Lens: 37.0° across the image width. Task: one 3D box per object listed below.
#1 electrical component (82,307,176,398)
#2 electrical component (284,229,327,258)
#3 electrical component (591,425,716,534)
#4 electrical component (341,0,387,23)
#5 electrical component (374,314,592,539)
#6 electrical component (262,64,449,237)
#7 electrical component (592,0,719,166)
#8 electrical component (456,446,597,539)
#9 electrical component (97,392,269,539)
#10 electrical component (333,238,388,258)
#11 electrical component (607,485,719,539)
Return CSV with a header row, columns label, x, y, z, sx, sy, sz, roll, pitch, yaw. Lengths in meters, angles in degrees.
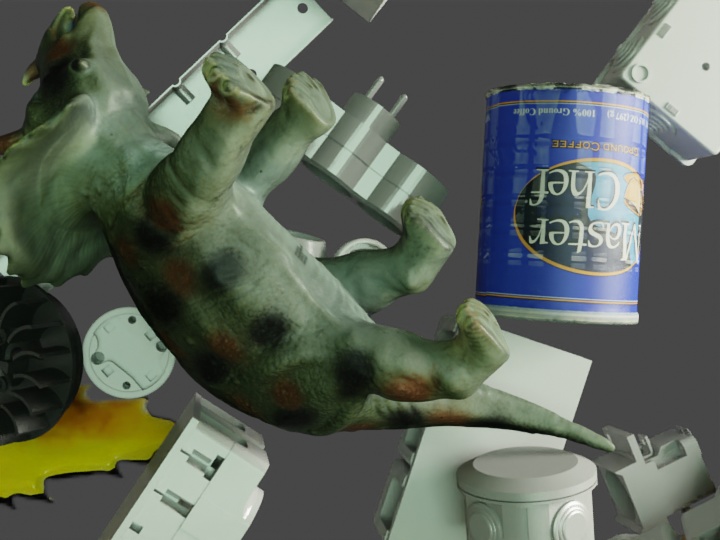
label,x,y,z,sx,sy,sz,roll,pitch,yaw
electrical component,-0.142,0.049,0.669,0.055,0.047,0.055,0,91,-8
electrical component,-0.049,0.004,0.682,0.066,0.048,0.055,13,97,-8
electrical component,0.198,0.139,0.719,0.064,0.042,0.081,-24,95,-10
electrical component,-0.028,-0.231,0.657,0.150,0.089,0.061,38,86,-7
electrical component,0.076,0.112,0.691,0.089,0.062,0.150,19,89,-7
electrical component,0.000,-0.087,0.682,0.138,0.052,0.073,36,86,-7
electrical component,0.219,-0.131,0.713,0.100,0.048,0.099,38,86,-6
electrical component,0.097,0.135,0.622,0.080,0.080,0.051,-5,97,-7
electrical component,-0.126,0.174,0.644,0.060,0.105,0.186,34,87,-7
electrical component,0.000,0.000,0.687,0.040,0.046,0.040,0,91,-8
electrical component,0.226,0.202,0.671,0.186,0.060,0.105,-34,111,22
